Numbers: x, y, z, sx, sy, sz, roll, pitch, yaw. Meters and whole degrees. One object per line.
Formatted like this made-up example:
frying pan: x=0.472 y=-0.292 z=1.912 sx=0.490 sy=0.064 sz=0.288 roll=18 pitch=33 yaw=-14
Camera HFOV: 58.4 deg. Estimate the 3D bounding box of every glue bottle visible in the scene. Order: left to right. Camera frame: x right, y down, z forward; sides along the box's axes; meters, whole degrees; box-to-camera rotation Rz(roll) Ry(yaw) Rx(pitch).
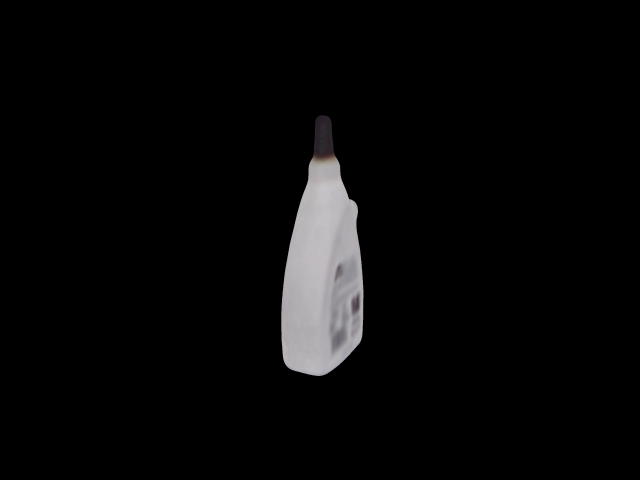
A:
glue bottle: x=0.004 y=0.001 z=0.400 sx=0.037 sy=0.173 sz=0.078 roll=7 pitch=15 yaw=27
